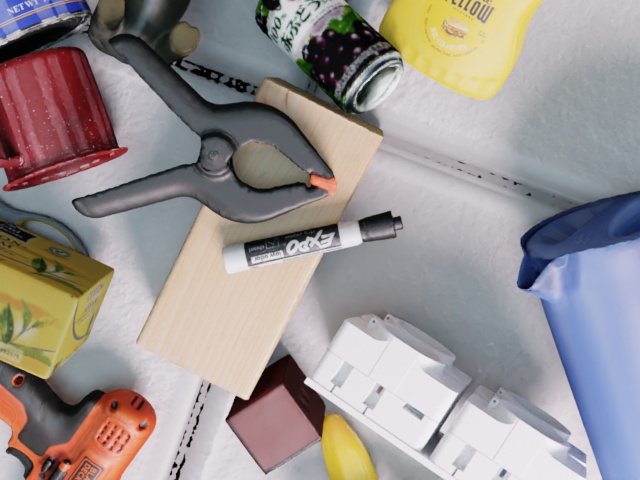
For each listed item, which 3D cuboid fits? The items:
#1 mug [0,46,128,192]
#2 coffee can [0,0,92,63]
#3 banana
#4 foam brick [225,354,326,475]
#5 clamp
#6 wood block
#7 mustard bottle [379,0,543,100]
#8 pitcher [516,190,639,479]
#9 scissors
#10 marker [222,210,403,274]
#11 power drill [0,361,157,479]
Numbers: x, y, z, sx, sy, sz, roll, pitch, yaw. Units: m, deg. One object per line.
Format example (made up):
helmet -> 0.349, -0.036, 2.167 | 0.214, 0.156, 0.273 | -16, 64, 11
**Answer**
mug -> -0.202, -0.085, 0.754 | 0.093, 0.117, 0.081 | -17, 93, 40
coffee can -> -0.235, -0.199, 0.740 | 0.103, 0.103, 0.140 | -24, 97, 7
banana -> 0.017, 0.234, 0.826 | 0.069, 0.037, 0.198 | 11, 100, 0
foam brick -> -0.031, 0.128, 0.792 | 0.051, 0.078, 0.053 | -35, 97, 8
clamp -> -0.071, -0.066, 0.691 | 0.171, 0.039, 0.120 | 5, 104, -4
wood block -> -0.041, -0.004, 0.765 | 0.091, 0.090, 0.206 | 27, 100, -1
mustard bottle -> 0.120, -0.191, 0.700 | 0.096, 0.058, 0.192 | 33, 127, 4
pitcher -> 0.244, 0.087, 0.748 | 0.149, 0.144, 0.243 | -13, 102, 24
scissors -> -0.268, -0.017, 0.816 | 0.201, 0.016, 0.096 | 35, 100, -2
marker -> -0.005, 0.001, 0.708 | 0.121, 0.020, 0.020 | -12, 98, 5
power drill -> -0.243, 0.152, 0.821 | 0.187, 0.057, 0.184 | 36, 104, -5
